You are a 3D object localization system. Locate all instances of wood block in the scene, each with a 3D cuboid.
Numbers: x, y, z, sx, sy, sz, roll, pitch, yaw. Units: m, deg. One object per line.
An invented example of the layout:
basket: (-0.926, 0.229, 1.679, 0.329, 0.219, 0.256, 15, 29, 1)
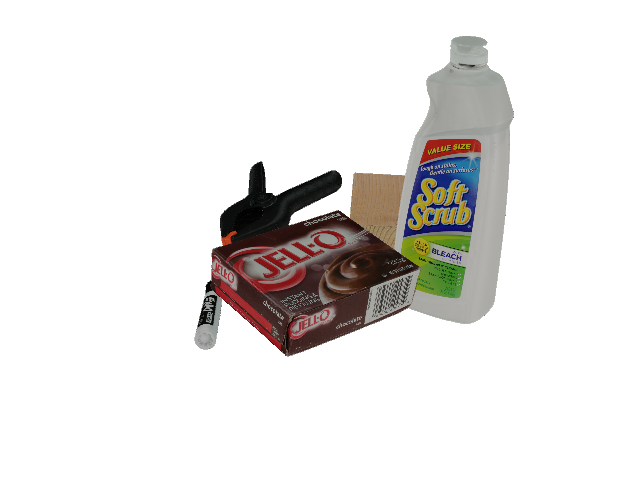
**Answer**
wood block: (0.089, -0.024, 1.624, 0.091, 0.090, 0.206, 4, 25, 2)

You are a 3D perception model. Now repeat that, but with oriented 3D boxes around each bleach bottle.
bleach bottle: (0.113, -0.054, 0.933, 0.103, 0.251, 0.068, 18, 33, 29)

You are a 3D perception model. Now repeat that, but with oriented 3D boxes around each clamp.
clamp: (-0.051, -0.037, 1.207, 0.120, 0.039, 0.171, -2, 37, 26)

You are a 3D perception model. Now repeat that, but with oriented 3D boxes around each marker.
marker: (-0.102, 0.066, 0.990, 0.020, 0.020, 0.121, 0, 21, -1)

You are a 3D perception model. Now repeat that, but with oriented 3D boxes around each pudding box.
pudding box: (-0.004, 0.026, 0.718, 0.113, 0.039, 0.090, -16, 38, -36)
